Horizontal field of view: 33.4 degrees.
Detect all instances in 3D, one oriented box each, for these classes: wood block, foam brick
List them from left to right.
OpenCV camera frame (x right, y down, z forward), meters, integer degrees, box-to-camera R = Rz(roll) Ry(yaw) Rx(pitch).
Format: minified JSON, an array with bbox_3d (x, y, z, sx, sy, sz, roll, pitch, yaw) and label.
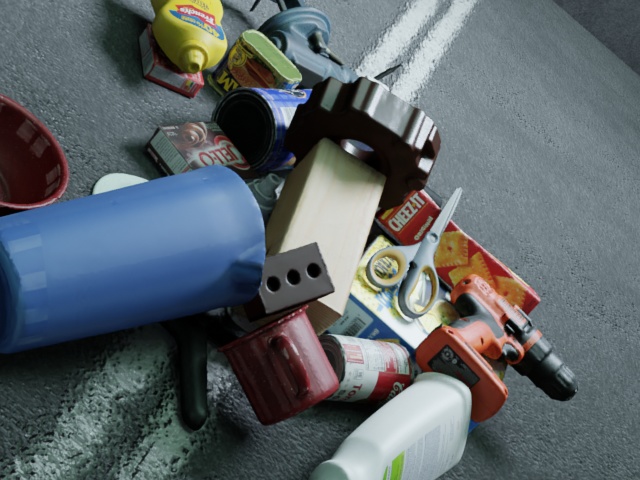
[{"bbox_3d":[-0.035,0.041,1.014,0.078,0.051,0.053,-18,85,-26],"label":"foam brick"},{"bbox_3d":[-0.008,0.001,1.151,0.090,0.091,0.206,32,48,-13],"label":"wood block"}]

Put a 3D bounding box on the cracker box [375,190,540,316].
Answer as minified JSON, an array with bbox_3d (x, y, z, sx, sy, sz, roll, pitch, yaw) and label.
[{"bbox_3d":[0.169,0.019,1.351,0.213,0.072,0.164,43,3,-1],"label":"cracker box"}]

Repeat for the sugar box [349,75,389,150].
[{"bbox_3d":[0.062,-0.127,1.386,0.048,0.093,0.176,27,33,-26],"label":"sugar box"}]

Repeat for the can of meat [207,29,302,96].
[{"bbox_3d":[-0.085,-0.214,1.408,0.102,0.084,0.057,45,30,7],"label":"can of meat"}]

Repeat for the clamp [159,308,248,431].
[{"bbox_3d":[-0.108,0.082,1.036,0.164,0.036,0.210,0,53,-52],"label":"clamp"}]

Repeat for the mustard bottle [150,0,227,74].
[{"bbox_3d":[-0.165,-0.265,1.344,0.096,0.058,0.191,24,31,-27],"label":"mustard bottle"}]

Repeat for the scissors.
[{"bbox_3d":[0.108,-0.001,1.223,0.096,0.016,0.201,23,54,-11],"label":"scissors"}]

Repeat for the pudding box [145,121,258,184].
[{"bbox_3d":[-0.136,-0.091,1.230,0.090,0.039,0.113,50,30,14],"label":"pudding box"}]

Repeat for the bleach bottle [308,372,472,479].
[{"bbox_3d":[0.059,0.206,1.010,0.068,0.102,0.250,14,16,31],"label":"bleach bottle"}]

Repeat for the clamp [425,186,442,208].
[{"bbox_3d":[0.106,-0.100,1.510,0.120,0.039,0.171,47,12,25],"label":"clamp"}]

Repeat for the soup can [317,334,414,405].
[{"bbox_3d":[0.039,0.135,1.109,0.102,0.069,0.068,12,41,-40],"label":"soup can"}]

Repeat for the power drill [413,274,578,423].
[{"bbox_3d":[0.194,0.131,1.176,0.184,0.057,0.187,44,28,11],"label":"power drill"}]

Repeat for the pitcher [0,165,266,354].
[{"bbox_3d":[-0.182,0.014,0.923,0.242,0.149,0.145,-14,79,-39],"label":"pitcher"}]

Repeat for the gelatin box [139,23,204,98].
[{"bbox_3d":[-0.190,-0.229,1.358,0.073,0.030,0.089,21,36,-32],"label":"gelatin box"}]

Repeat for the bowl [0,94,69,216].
[{"bbox_3d":[-0.314,-0.072,0.976,0.162,0.055,0.162,30,32,-21],"label":"bowl"}]

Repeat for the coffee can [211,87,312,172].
[{"bbox_3d":[-0.052,-0.137,1.325,0.140,0.103,0.103,-9,57,-54],"label":"coffee can"}]

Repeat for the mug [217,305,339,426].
[{"bbox_3d":[-0.032,0.114,0.959,0.093,0.117,0.081,-26,89,-17],"label":"mug"}]
